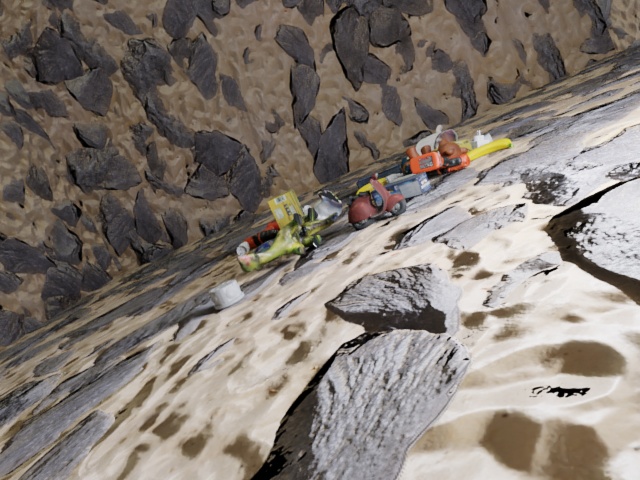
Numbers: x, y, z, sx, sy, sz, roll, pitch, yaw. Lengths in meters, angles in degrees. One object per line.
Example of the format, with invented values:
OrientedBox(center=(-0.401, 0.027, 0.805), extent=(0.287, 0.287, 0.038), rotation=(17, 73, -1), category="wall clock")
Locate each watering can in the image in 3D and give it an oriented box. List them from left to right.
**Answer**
OrientedBox(center=(0.516, -0.432, 2.283), extent=(0.354, 0.103, 0.223), rotation=(-51, 20, -28), category="watering can")

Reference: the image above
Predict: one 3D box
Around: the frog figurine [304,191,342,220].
OrientedBox(center=(0.006, -0.097, 1.927), extent=(0.157, 0.122, 0.140), rotation=(-60, 6, 20), category="frog figurine")

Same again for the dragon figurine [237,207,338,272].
OrientedBox(center=(-0.107, 0.011, 1.577), extent=(0.240, 0.122, 0.414), rotation=(-29, -3, 28), category="dragon figurine")
